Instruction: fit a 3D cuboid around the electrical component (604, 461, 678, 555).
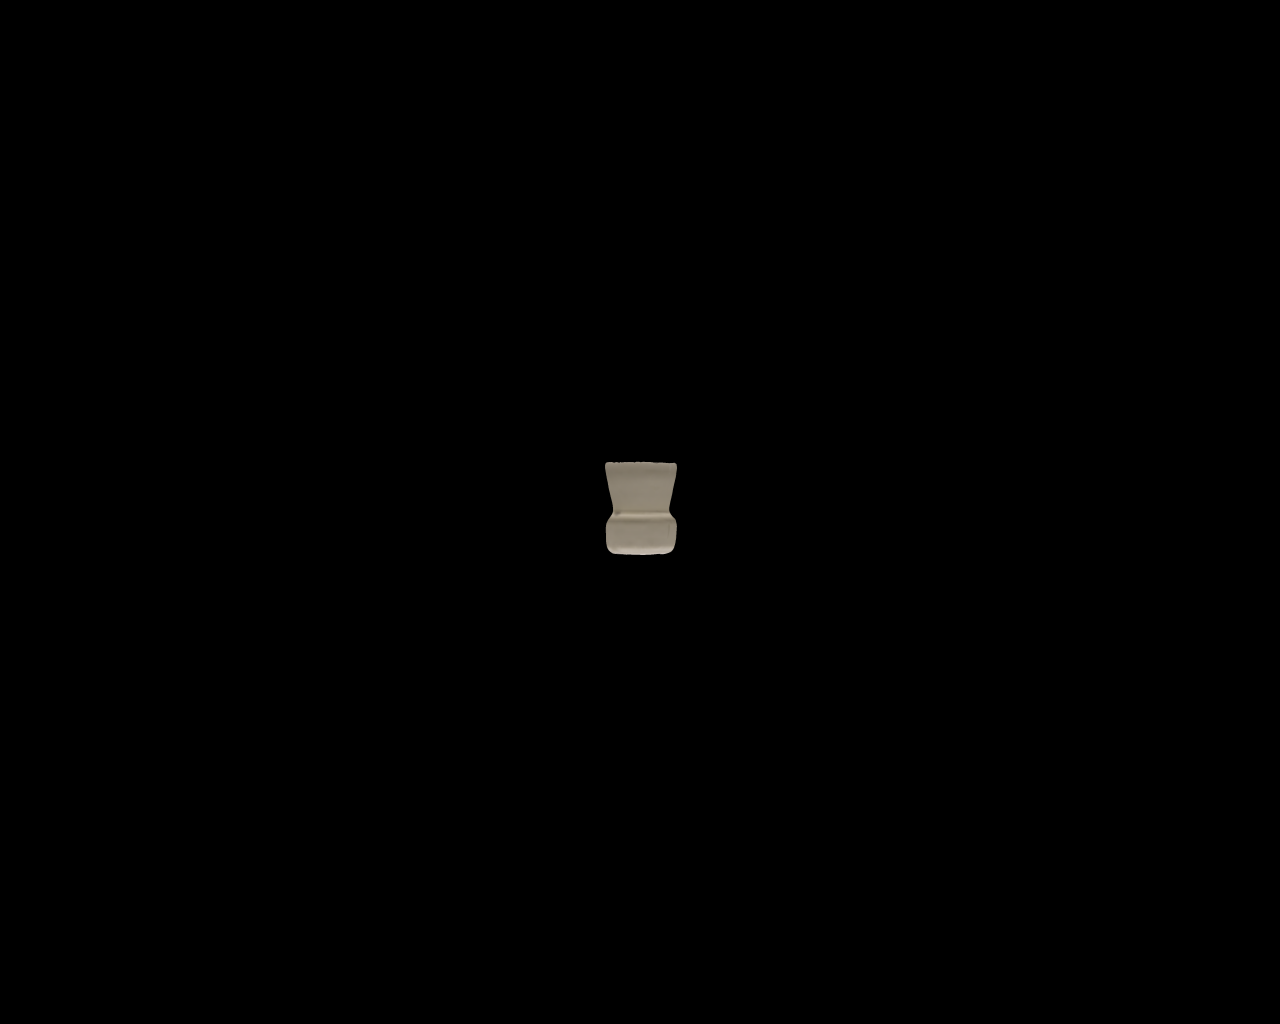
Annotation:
[{"bbox_3d":[0.001,-0.003,0.650,0.045,0.055,0.045,0,0,0],"label":"electrical component"}]
